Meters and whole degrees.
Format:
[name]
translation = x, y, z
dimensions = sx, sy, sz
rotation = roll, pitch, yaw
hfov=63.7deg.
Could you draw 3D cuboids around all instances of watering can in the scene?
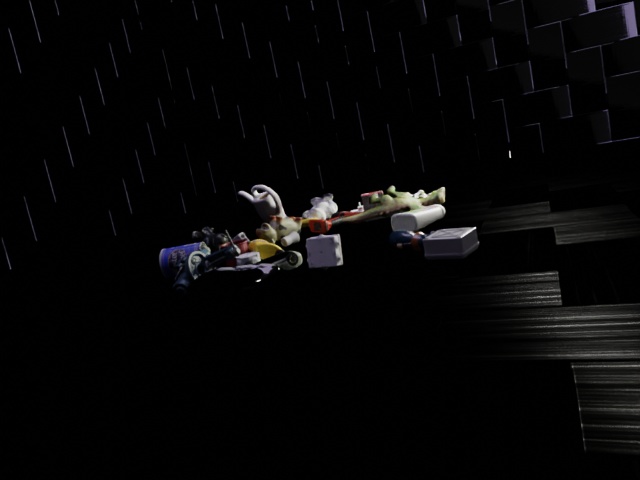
[watering can]
translation = -0.270, -0.163, 2.476
dimensions = 0.105, 0.222, 0.347
rotation = -36, 20, -27

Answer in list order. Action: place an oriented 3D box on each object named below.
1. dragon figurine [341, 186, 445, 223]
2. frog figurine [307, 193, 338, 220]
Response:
[dragon figurine]
translation = 0.306, -0.115, 1.952
dimensions = 0.414, 0.120, 0.244
rotation = -25, 23, -24
[frog figurine]
translation = 0.007, -0.117, 2.326
dimensions = 0.137, 0.120, 0.163
rotation = -1, 48, 14
